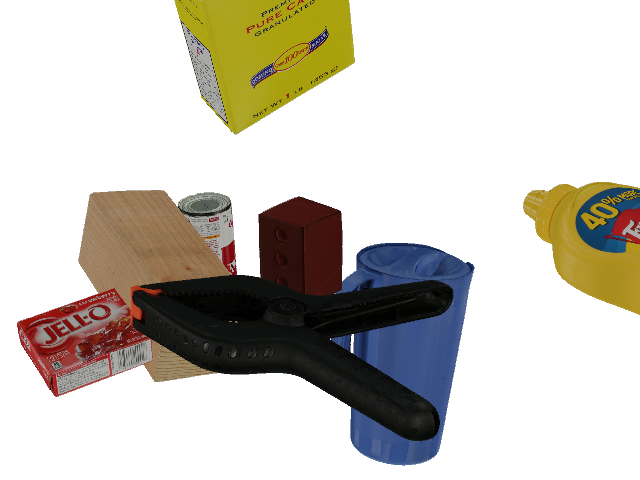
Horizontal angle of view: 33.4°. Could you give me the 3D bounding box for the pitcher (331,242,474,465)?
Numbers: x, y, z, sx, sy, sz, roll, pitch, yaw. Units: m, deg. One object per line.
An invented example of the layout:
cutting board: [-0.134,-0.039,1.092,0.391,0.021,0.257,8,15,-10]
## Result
pitcher: [0.089,0.132,1.231,0.149,0.243,0.145,7,17,6]

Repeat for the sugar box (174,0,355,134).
sugar box: [-0.033,-0.144,0.579,0.093,0.048,0.176,-34,-27,-14]

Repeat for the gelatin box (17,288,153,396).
gelatin box: [-0.193,0.082,0.874,0.089,0.030,0.073,-19,42,-28]

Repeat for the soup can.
soup can: [-0.141,-0.001,1.325,0.068,0.102,0.068,-2,25,1]

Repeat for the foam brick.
foam brick: [-0.017,0.010,0.919,0.053,0.078,0.051,18,29,40]

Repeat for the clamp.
clamp: [-0.014,0.053,0.674,0.210,0.036,0.164,11,25,13]

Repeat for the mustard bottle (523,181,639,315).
mustard bottle: [0.204,0.008,0.662,0.096,0.058,0.192,-28,37,-29]

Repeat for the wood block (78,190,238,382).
wood block: [-0.163,0.039,1.083,0.090,0.091,0.206,-4,35,-35]
